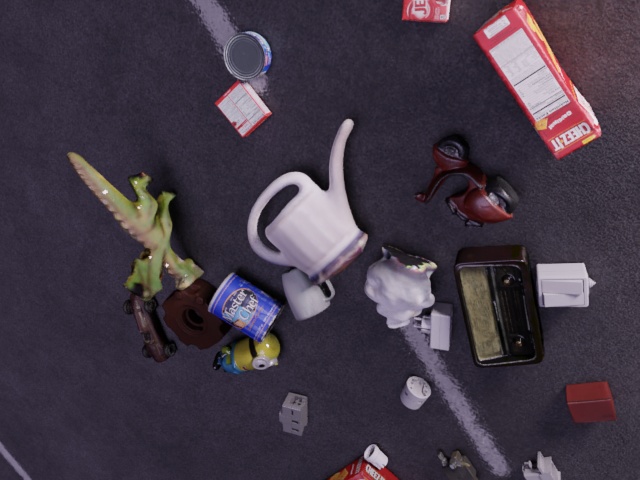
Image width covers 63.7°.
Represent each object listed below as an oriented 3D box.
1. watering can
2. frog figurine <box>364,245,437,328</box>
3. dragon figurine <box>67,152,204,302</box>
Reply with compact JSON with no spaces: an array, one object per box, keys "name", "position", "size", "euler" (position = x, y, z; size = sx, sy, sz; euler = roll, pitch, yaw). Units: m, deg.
[{"name":"watering can","position":[0.003,-0.050,1.000],"size":[0.224,0.106,0.342],"euler":[45,119,-5]},{"name":"frog figurine","position":[0.151,0.109,1.009],"size":[0.137,0.124,0.157],"euler":[12,107,-7]},{"name":"dragon figurine","position":[-0.368,0.003,1.059],"size":[0.121,0.405,0.247],"euler":[-22,66,13]}]
